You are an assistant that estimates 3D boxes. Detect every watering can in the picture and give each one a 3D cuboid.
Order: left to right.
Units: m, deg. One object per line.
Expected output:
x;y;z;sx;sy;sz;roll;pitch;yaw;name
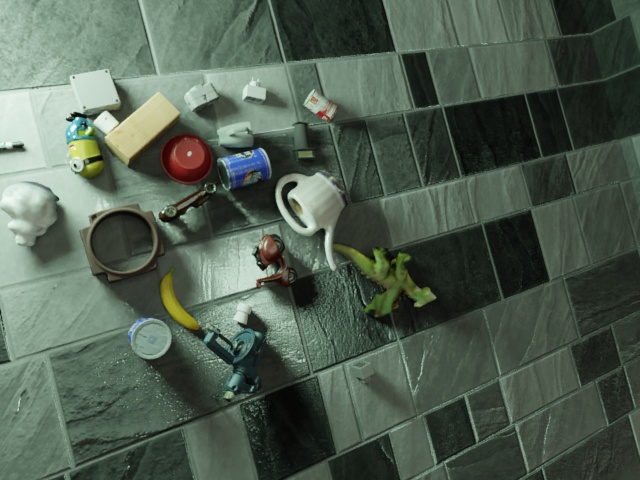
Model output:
0.005;-0.085;1.687;0.227;0.103;0.347;-39;92;-24;watering can

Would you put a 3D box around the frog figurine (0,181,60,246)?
-0.764;-0.069;1.344;0.136;0.122;0.162;29;60;-38;frog figurine

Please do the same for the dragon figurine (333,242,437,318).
0.209;0.147;1.761;0.410;0.122;0.243;8;88;-14;dragon figurine
